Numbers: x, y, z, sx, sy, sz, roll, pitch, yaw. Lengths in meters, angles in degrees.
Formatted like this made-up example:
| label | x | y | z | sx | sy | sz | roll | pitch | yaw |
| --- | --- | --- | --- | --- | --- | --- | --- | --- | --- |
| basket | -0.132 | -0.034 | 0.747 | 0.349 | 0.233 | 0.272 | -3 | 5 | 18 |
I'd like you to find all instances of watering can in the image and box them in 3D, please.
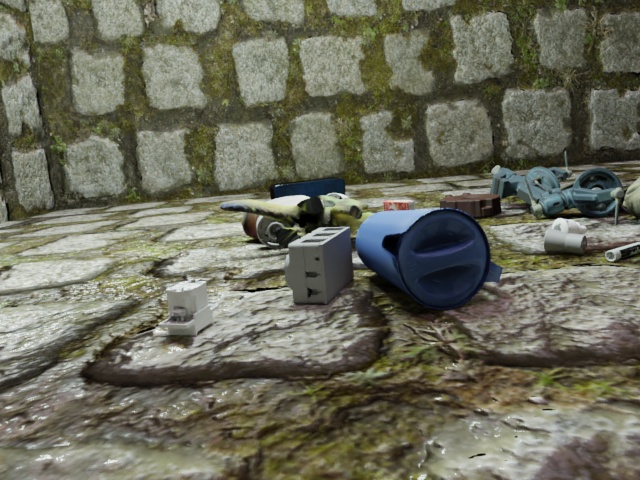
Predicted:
| label | x | y | z | sx | sy | sz | roll | pitch | yaw |
| --- | --- | --- | --- | --- | --- | --- | --- | --- | --- |
| watering can | -0.115 | -0.055 | 1.399 | 0.226 | 0.104 | 0.345 | -14 | 0 | -42 |

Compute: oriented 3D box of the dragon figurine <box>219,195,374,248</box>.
| label | x | y | z | sx | sy | sz | roll | pitch | yaw |
| --- | --- | --- | --- | --- | --- | --- | --- | --- | --- |
| dragon figurine | 0.004 | -0.059 | 1.173 | 0.411 | 0.121 | 0.245 | 16 | 16 | 16 |
